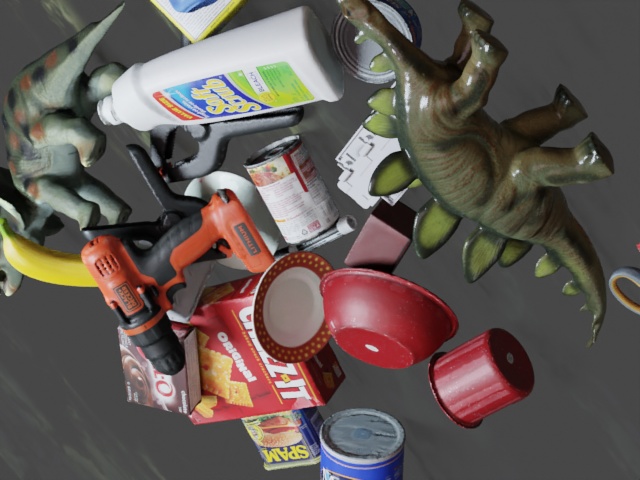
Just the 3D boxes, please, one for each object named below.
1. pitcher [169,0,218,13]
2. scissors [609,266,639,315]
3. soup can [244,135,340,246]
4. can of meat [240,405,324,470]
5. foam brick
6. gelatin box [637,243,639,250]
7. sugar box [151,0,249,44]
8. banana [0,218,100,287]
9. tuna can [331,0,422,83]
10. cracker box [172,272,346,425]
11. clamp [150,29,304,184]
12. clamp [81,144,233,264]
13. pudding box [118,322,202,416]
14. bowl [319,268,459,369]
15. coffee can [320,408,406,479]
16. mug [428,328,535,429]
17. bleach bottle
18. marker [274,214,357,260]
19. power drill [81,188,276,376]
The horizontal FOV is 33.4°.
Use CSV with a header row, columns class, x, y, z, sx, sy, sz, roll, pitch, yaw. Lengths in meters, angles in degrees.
class,x,y,z,sx,sy,sz,roll,pitch,yaw
pitcher,-0.132,-0.341,0.972,0.145,0.149,0.243,-27,99,2
scissors,0.386,0.069,1.050,0.202,0.016,0.096,26,127,11
soup can,-0.029,-0.054,1.159,0.069,0.068,0.102,-16,111,34
can of meat,-0.042,0.238,1.355,0.102,0.057,0.084,-15,109,34
foam brick,0.070,0.001,1.151,0.051,0.052,0.078,33,128,6
gelatin box,0.357,0.023,1.011,0.073,0.030,0.089,-34,100,14
sugar box,-0.152,-0.290,1.078,0.093,0.048,0.176,-43,92,17
banana,-0.277,0.025,1.226,0.197,0.037,0.070,11,137,-20
tuna can,0.056,-0.200,1.046,0.086,0.033,0.086,14,125,20
cracker box,-0.100,0.136,1.311,0.214,0.072,0.164,-14,112,34
clamp,-0.135,-0.141,1.181,0.164,0.036,0.210,48,127,-6
clamp,-0.172,-0.033,1.212,0.171,0.039,0.120,18,104,-21
pudding box,-0.193,0.151,1.297,0.090,0.039,0.113,10,121,22
bowl,0.067,0.095,1.167,0.162,0.055,0.162,18,153,9
coffee can,0.051,0.292,1.302,0.103,0.102,0.140,11,119,21
mug,0.187,0.153,1.169,0.117,0.093,0.082,30,131,-33
bleach bottle,-0.108,-0.158,1.087,0.251,0.068,0.102,-14,145,20
marker,-0.008,0.001,1.213,0.121,0.020,0.020,-27,104,37
power drill,-0.145,0.043,1.191,0.187,0.057,0.184,-31,114,-5
